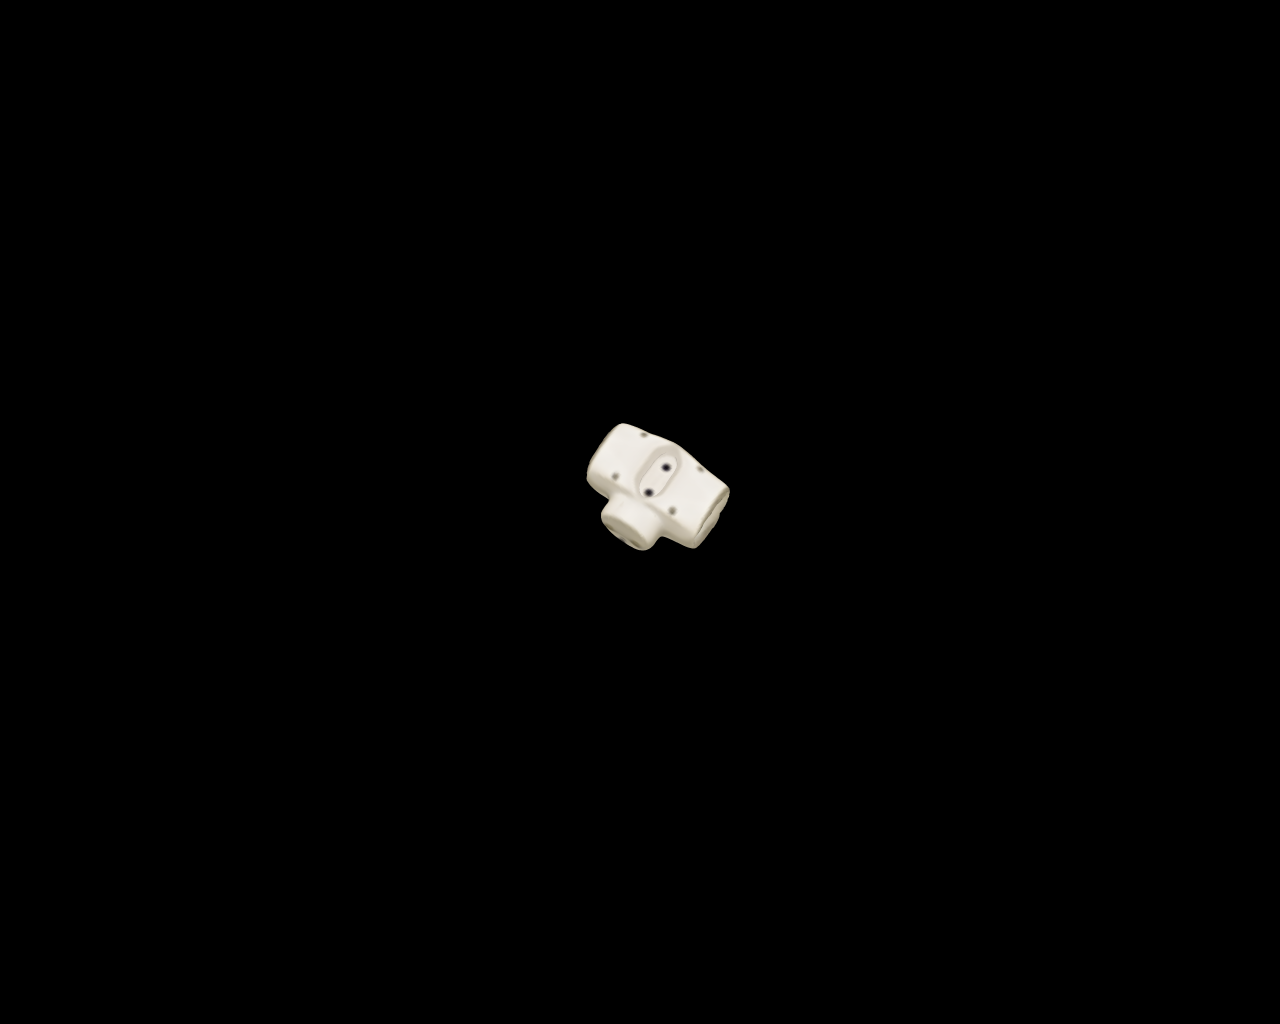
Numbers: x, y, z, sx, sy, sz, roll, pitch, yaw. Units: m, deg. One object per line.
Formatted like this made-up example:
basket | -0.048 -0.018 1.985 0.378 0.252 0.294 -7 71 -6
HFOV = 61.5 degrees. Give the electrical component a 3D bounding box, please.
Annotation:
electrical component | 0.001 -0.003 0.650 0.077 0.079 0.043 33 -16 11
